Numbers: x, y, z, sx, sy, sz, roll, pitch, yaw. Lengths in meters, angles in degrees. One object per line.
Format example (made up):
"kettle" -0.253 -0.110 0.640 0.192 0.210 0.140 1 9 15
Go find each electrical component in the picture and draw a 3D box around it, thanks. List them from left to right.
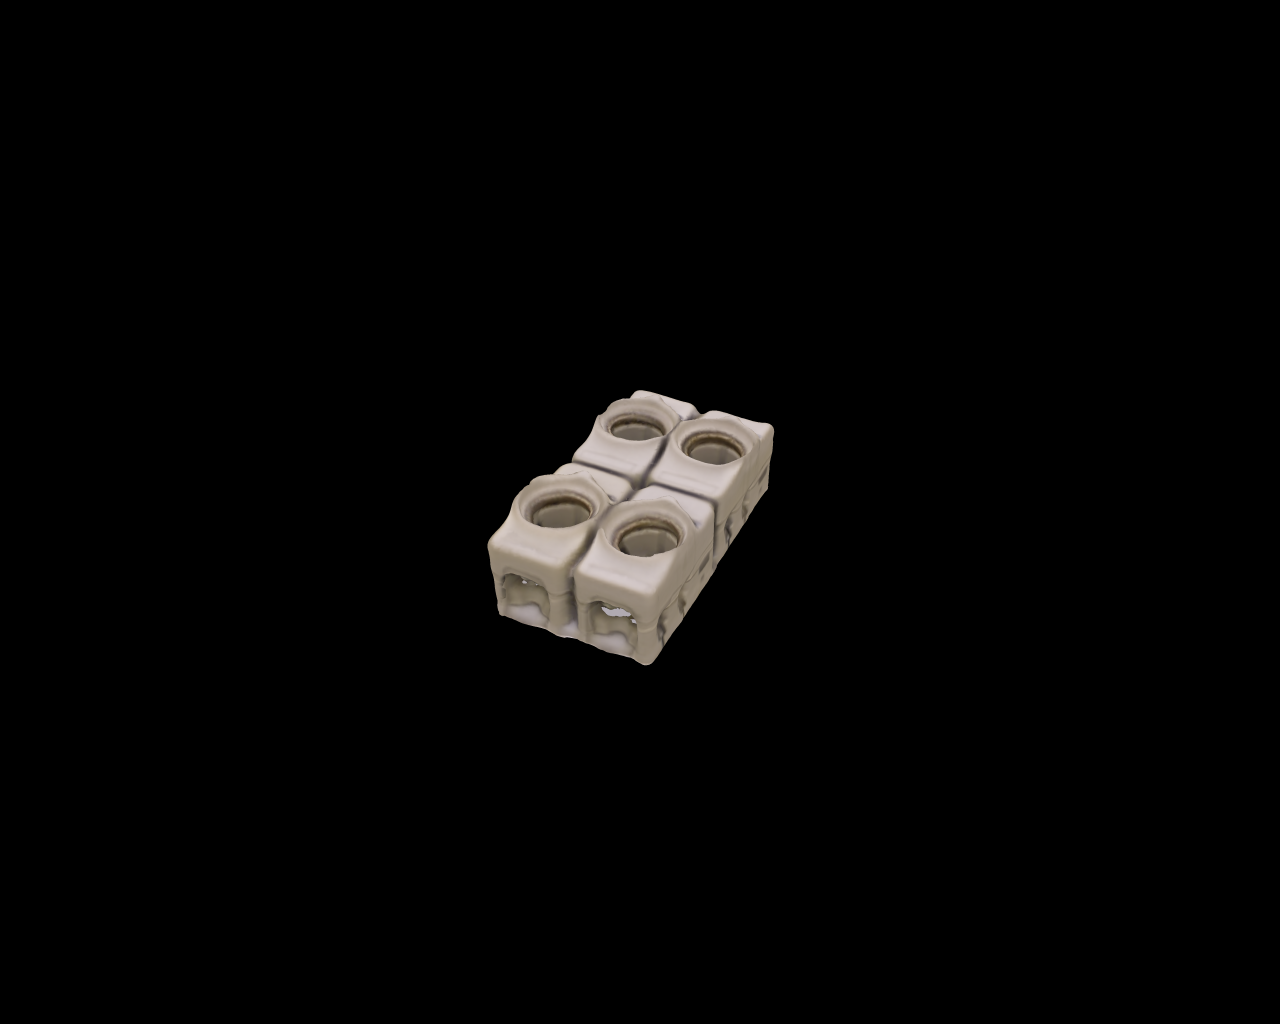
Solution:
"electrical component" 0.001 -0.003 0.650 0.105 0.060 0.186 17 42 21
